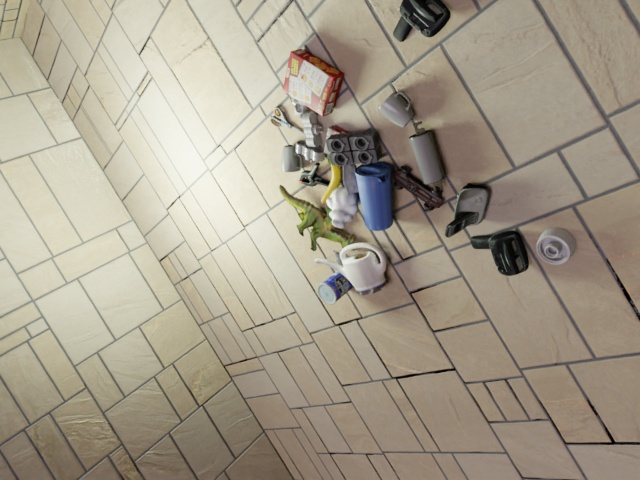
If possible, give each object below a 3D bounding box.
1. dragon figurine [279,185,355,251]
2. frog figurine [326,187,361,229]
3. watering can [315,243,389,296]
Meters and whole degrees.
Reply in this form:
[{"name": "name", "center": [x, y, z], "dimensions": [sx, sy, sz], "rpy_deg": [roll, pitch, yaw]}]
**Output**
[{"name": "dragon figurine", "center": [0.007, -0.109, 2.170], "dimensions": [0.239, 0.124, 0.410], "rpy_deg": [-33, 91, 31]}, {"name": "frog figurine", "center": [0.083, -0.128, 2.002], "dimensions": [0.138, 0.162, 0.120], "rpy_deg": [24, 144, 23]}, {"name": "watering can", "center": [0.145, 0.126, 2.141], "dimensions": [0.344, 0.105, 0.223], "rpy_deg": [-17, 102, 41]}]
